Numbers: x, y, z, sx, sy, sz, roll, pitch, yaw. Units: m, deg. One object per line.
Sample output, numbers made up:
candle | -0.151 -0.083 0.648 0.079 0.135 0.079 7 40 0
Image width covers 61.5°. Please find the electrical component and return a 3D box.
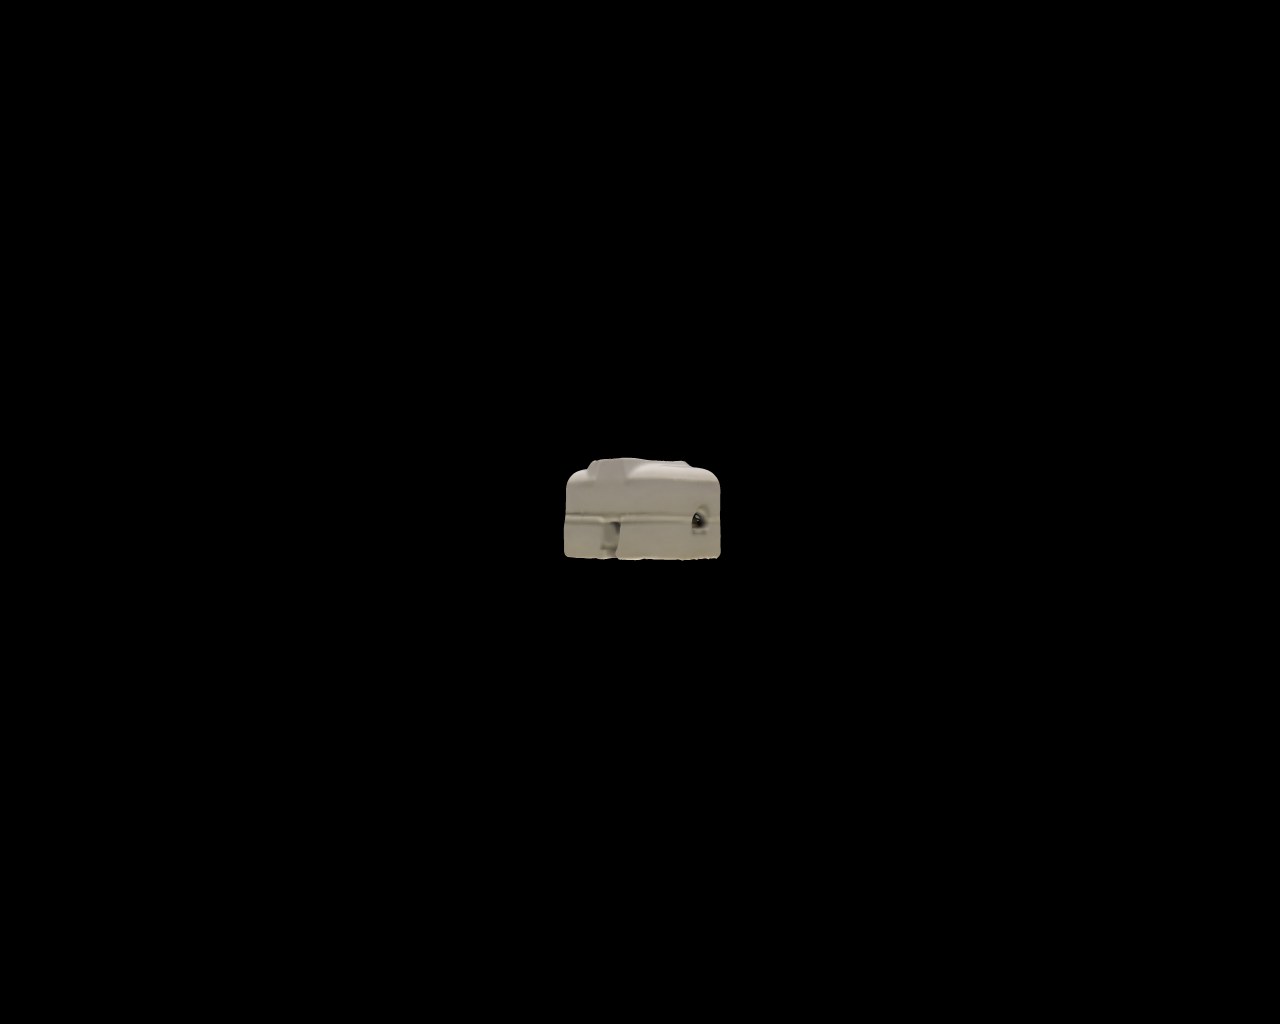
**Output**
electrical component | 0.001 -0.003 0.650 0.095 0.059 0.054 0 0 44
